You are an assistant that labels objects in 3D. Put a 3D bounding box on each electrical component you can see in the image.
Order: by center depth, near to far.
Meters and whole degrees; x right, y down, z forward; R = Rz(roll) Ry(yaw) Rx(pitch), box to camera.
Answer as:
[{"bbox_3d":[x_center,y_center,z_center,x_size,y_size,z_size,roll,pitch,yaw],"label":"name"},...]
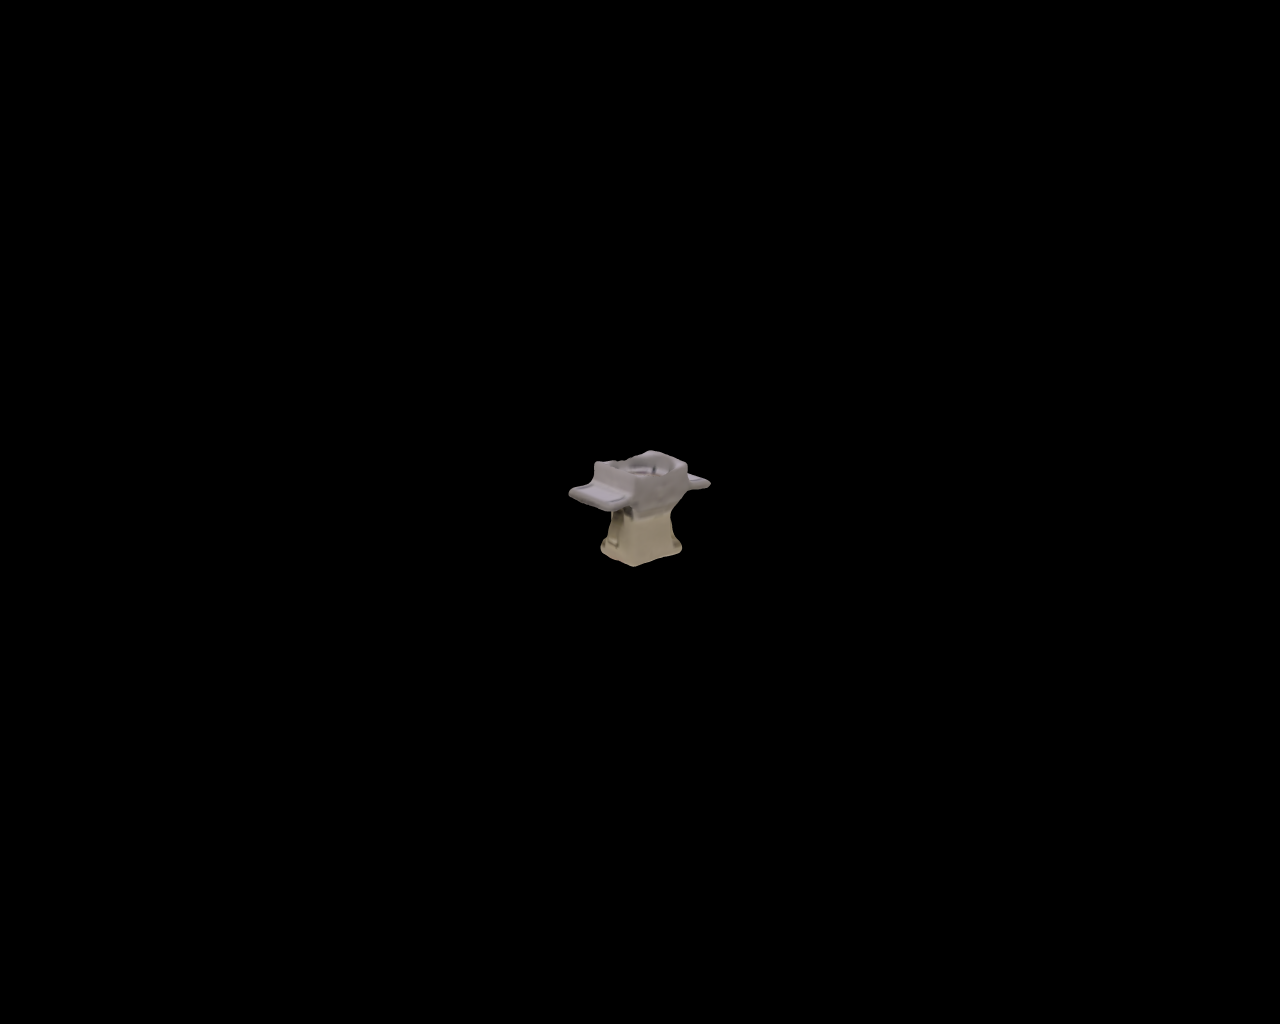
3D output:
[{"bbox_3d":[0.001,-0.003,0.650,0.081,0.063,0.042,-14,22,-36],"label":"electrical component"}]
